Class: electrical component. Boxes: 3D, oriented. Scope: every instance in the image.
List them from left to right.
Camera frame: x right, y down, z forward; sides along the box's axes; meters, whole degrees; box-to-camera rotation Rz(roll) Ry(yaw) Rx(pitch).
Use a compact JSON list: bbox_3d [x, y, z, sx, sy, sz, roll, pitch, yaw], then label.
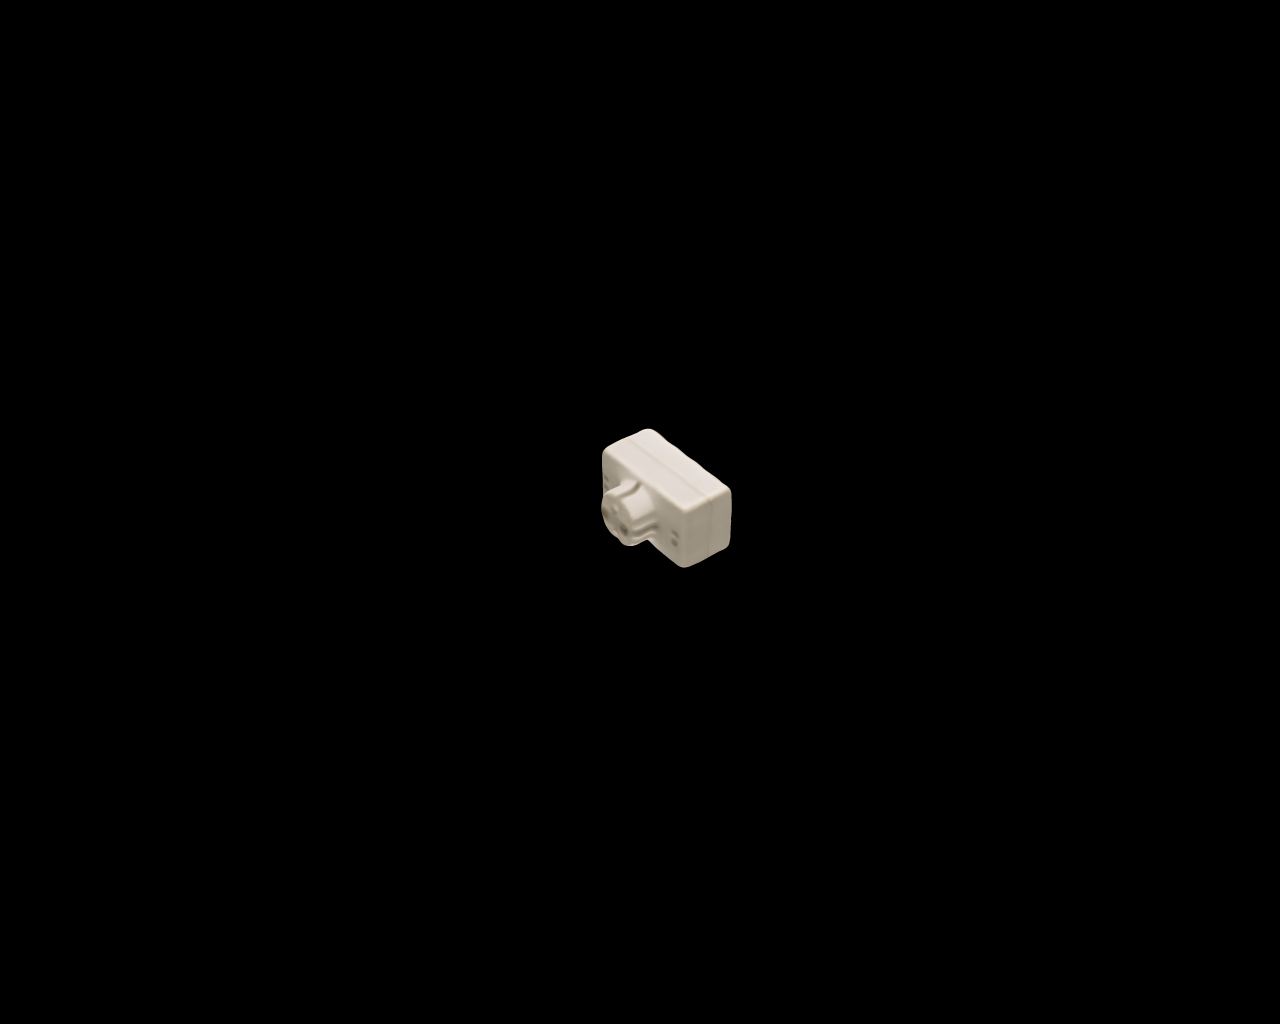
[{"bbox_3d":[0.001,-0.003,0.650,0.076,0.047,0.083,-25,45,-28],"label":"electrical component"}]
